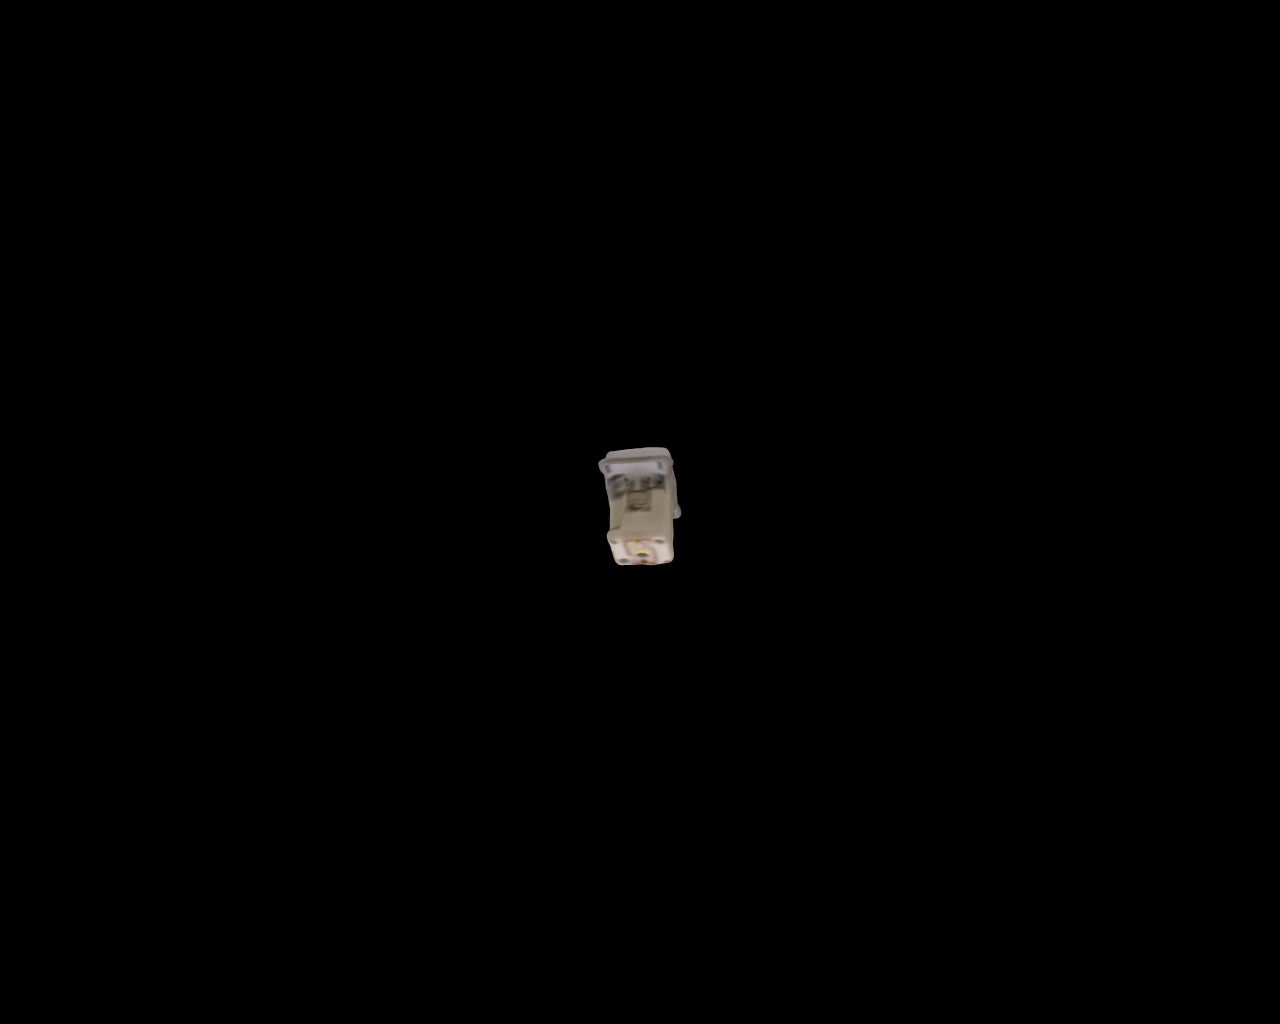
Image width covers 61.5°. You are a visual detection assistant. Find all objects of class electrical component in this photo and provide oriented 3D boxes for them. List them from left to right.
[{"bbox_3d":[0.001,-0.003,0.650,0.042,0.064,0.081,-3,-26,7],"label":"electrical component"}]
